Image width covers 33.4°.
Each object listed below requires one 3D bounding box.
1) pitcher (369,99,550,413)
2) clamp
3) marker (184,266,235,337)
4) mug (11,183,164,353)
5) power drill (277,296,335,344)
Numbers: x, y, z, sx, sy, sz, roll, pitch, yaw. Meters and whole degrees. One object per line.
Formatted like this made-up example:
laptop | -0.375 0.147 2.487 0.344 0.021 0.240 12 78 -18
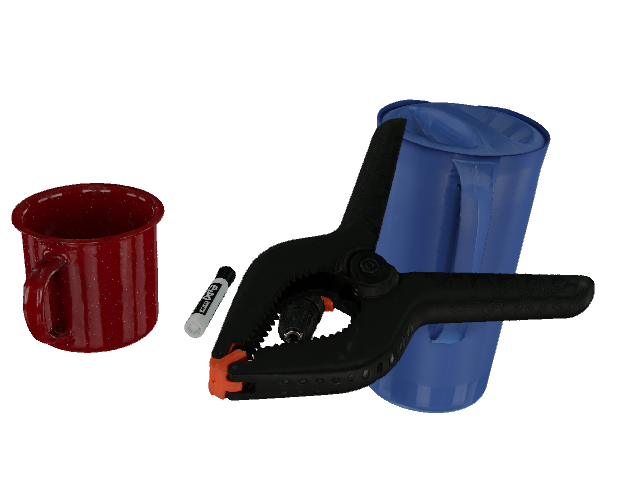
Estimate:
pitcher | 0.099 0.019 0.857 0.145 0.243 0.148 25 31 37
clamp | 0.022 0.015 0.578 0.209 0.165 0.036 -24 -33 -24
marker | -0.105 0.057 1.030 0.020 0.020 0.121 0 24 12
mug | -0.148 0.023 0.666 0.093 0.081 0.117 8 25 13
power drill | 0.047 0.065 1.233 0.188 0.057 0.184 0 28 7
